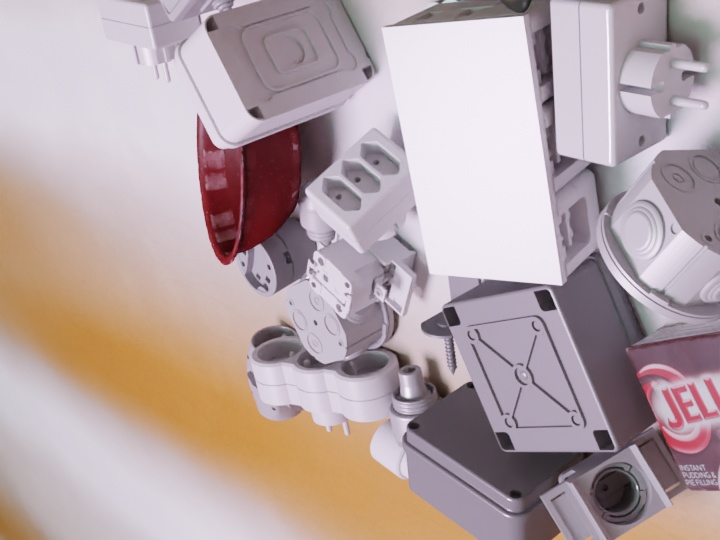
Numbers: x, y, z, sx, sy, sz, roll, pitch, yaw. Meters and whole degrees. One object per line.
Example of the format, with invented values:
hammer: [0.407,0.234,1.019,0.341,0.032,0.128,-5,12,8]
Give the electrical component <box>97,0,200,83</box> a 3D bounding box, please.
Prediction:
electrical component: [-0.173,-0.194,0.901,0.083,0.047,0.075,22,130,45]

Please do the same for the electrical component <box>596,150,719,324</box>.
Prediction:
electrical component: [0.163,-0.018,0.531,0.080,0.080,0.051,51,140,18]

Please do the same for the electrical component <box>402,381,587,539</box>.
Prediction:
electrical component: [0.092,0.135,0.739,0.113,0.078,0.057,29,137,41]

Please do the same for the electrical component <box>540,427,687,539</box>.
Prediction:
electrical component: [0.153,0.135,0.659,0.042,0.081,0.064,60,176,6]

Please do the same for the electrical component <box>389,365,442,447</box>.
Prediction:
electrical component: [0.043,0.103,0.817,0.043,0.043,0.062,15,123,49]

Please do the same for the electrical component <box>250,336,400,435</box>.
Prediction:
electrical component: [-0.024,0.102,0.881,0.138,0.052,0.073,5,118,35]

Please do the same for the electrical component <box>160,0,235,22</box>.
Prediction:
electrical component: [-0.126,-0.230,0.797,0.062,0.061,0.096,-26,91,57]

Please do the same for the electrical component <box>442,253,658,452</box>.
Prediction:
electrical component: [0.119,0.053,0.663,0.109,0.056,0.108,-15,100,57]

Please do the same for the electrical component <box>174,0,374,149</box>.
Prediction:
electrical component: [-0.058,-0.136,0.722,0.057,0.113,0.078,-27,90,55]

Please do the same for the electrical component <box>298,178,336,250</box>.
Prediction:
electrical component: [-0.029,-0.038,0.824,0.035,0.035,0.061,31,138,39]

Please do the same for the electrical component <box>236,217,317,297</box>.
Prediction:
electrical component: [-0.068,-0.012,0.884,0.055,0.047,0.055,33,137,38]

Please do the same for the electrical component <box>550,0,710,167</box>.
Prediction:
electrical component: [0.140,-0.096,0.535,0.076,0.047,0.083,22,129,44]

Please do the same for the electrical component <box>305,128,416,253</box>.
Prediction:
electrical component: [0.010,-0.045,0.743,0.047,0.066,0.076,42,171,29]

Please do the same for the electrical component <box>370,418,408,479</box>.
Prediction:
electrical component: [0.043,0.148,0.851,0.078,0.040,0.040,30,135,41]

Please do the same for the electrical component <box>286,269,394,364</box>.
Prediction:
electrical component: [-0.016,0.031,0.839,0.080,0.051,0.080,33,137,38]

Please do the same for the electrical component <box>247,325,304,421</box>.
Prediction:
electrical component: [-0.062,0.100,0.961,0.079,0.043,0.077,31,136,39]

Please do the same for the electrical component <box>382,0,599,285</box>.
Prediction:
electrical component: [0.079,-0.075,0.610,0.089,0.062,0.150,5,118,37]

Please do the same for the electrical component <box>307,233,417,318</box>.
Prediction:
electrical component: [0.000,0.000,0.784,0.081,0.064,0.042,42,143,28]
